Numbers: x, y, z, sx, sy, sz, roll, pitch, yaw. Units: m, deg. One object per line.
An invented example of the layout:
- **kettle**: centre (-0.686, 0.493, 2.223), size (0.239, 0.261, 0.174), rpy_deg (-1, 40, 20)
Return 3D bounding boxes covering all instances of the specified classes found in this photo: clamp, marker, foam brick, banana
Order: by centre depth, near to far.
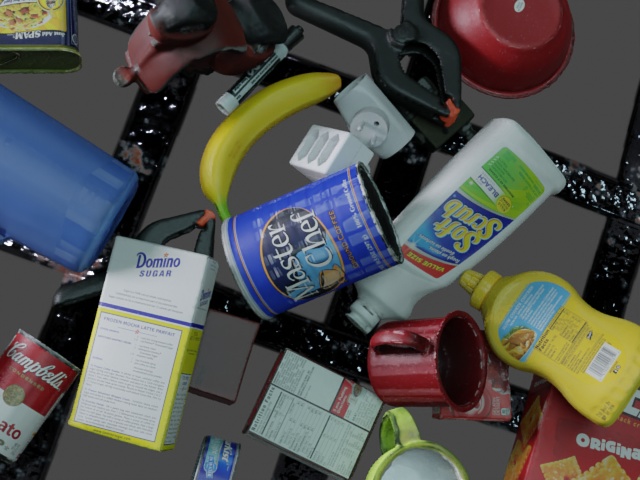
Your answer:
- **foam brick**: centre (-0.094, 0.110, 1.001), size (0.053, 0.051, 0.078), rpy_deg (19, 77, -5)
- **clamp**: centre (-0.167, 0.034, 1.010), size (0.120, 0.039, 0.171), rpy_deg (33, 77, -7)
- **banana**: centre (-0.060, -0.106, 1.055), size (0.069, 0.037, 0.197), rpy_deg (39, 74, -4)
- **marker**: centre (-0.059, -0.174, 1.077), size (0.020, 0.020, 0.121), rpy_deg (42, 76, -1)
- **clamp**: centre (0.071, -0.203, 1.088), size (0.164, 0.036, 0.210), rpy_deg (-22, 74, -11)

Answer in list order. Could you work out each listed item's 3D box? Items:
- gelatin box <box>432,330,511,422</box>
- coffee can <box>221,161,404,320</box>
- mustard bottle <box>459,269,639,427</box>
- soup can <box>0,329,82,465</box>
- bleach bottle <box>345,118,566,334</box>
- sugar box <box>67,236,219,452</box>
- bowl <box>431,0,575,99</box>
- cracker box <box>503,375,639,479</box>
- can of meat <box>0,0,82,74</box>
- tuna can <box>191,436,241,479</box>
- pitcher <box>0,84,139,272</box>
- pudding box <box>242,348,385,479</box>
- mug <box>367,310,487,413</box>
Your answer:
- **gelatin box**: centre (0.149, 0.133, 1.051), size (0.073, 0.030, 0.089), rpy_deg (3, 78, -9)
- **coffee can**: centre (-0.006, 0.001, 0.987), size (0.140, 0.102, 0.103), rpy_deg (-23, 84, 11)
- **mustard bottle**: centre (0.214, 0.085, 1.002), size (0.192, 0.058, 0.096), rpy_deg (34, 87, 21)
- **soup can**: centre (-0.271, 0.140, 0.955), size (0.068, 0.068, 0.102), rpy_deg (35, 76, -2)
- **bleach bottle**: centre (0.125, -0.002, 1.056), size (0.250, 0.068, 0.102), rpy_deg (-46, 106, -10)
- **sugar box**: centre (-0.157, 0.092, 0.956), size (0.093, 0.048, 0.176), rpy_deg (13, 82, 12)
- **bowl**: centre (0.201, -0.233, 1.117), size (0.162, 0.055, 0.162), rpy_deg (2, 79, -10)
- **cracker box**: centre (0.273, 0.219, 1.036), size (0.164, 0.072, 0.213), rpy_deg (22, 75, -6)
- **can of meat**: centre (-0.282, -0.209, 1.025), size (0.102, 0.057, 0.084), rpy_deg (-2, 78, -11)
- **tuna can**: centre (-0.099, 0.221, 0.961), size (0.033, 0.086, 0.086), rpy_deg (17, 77, -5)
- **pitcher**: centre (-0.297, -0.063, 0.961), size (0.242, 0.145, 0.149), rpy_deg (30, 118, -7)
- **pudding box**: centre (-0.005, 0.166, 1.013), size (0.113, 0.039, 0.090), rpy_deg (27, 76, -2)
- **mug**: centre (0.091, 0.110, 0.985), size (0.117, 0.082, 0.093), rpy_deg (32, 60, -45)
